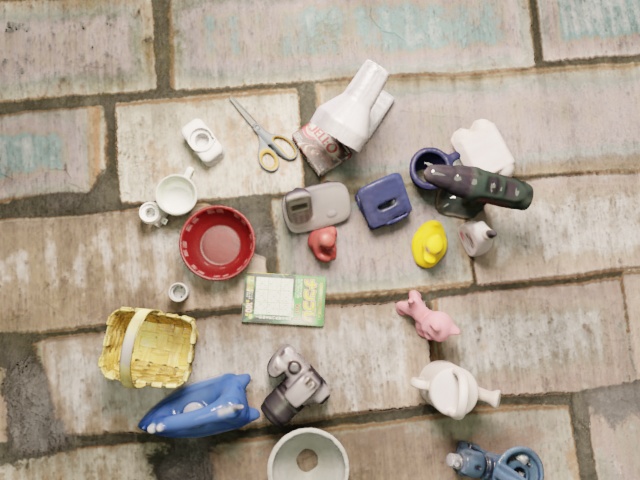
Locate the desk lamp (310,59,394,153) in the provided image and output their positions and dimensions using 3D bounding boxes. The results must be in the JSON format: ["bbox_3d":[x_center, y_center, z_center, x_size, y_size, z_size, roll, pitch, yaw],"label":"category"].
[{"bbox_3d":[0.074,-0.273,1.190,0.118,0.213,0.203,33,84,1],"label":"desk lamp"}]

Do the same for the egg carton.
[{"bbox_3d":[0.361,-0.189,1.266,0.107,0.069,0.150,-28,86,-4],"label":"egg carton"}]

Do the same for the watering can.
[{"bbox_3d":[0.274,0.303,1.154,0.173,0.194,0.101,-11,85,-3],"label":"watering can"}]

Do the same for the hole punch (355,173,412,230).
[{"bbox_3d":[0.141,-0.082,1.237,0.108,0.091,0.101,-25,86,-4],"label":"hole punch"}]

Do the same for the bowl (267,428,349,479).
[{"bbox_3d":[-0.024,0.467,1.187,0.167,0.074,0.167,0,85,-2],"label":"bowl"}]

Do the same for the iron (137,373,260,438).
[{"bbox_3d":[-0.258,0.355,1.155,0.258,0.141,0.119,-16,85,-3],"label":"iron"}]

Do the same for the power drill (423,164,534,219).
[{"bbox_3d":[0.308,-0.100,1.186,0.229,0.208,0.076,9,84,-1],"label":"power drill"}]

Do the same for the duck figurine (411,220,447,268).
[{"bbox_3d":[0.242,0.007,1.235,0.077,0.086,0.105,15,84,0],"label":"duck figurine"}]

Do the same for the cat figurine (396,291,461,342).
[{"bbox_3d":[0.228,0.166,1.203,0.128,0.117,0.067,44,85,2],"label":"cat figurine"}]

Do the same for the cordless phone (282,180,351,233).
[{"bbox_3d":[-0.007,-0.078,1.183,0.147,0.185,0.094,-18,85,-3],"label":"cordless phone"}]

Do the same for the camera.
[{"bbox_3d":[-0.067,0.310,1.187,0.137,0.100,0.143,-43,87,-5],"label":"camera"}]

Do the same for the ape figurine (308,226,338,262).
[{"bbox_3d":[0.011,0.004,1.223,0.076,0.092,0.078,34,84,1],"label":"ape figurine"}]

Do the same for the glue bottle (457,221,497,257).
[{"bbox_3d":[0.335,-0.008,1.196,0.037,0.173,0.078,-27,86,-4],"label":"glue bottle"}]

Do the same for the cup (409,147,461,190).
[{"bbox_3d":[0.243,-0.154,1.245,0.118,0.095,0.092,-28,86,-4],"label":"cup"}]

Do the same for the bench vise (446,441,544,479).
[{"bbox_3d":[0.361,0.477,1.128,0.207,0.219,0.121,-4,85,-2],"label":"bench vise"}]
